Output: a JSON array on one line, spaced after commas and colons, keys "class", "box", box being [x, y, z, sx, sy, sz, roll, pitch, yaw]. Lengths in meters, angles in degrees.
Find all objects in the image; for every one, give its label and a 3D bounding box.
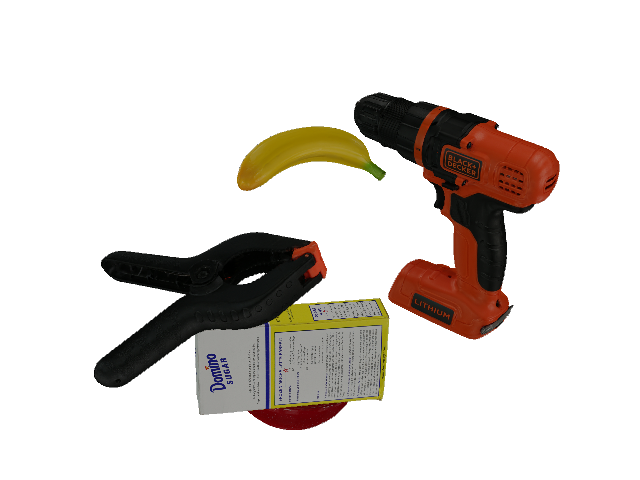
[{"class": "sugar box", "box": [-0.028, 0.107, 0.990, 0.176, 0.093, 0.048, -2, 25, -8]}, {"class": "banana", "box": [-0.016, -0.090, 1.127, 0.197, 0.037, 0.070, -9, 49, -38]}, {"class": "power drill", "box": [0.102, -0.022, 0.896, 0.185, 0.188, 0.057, 26, 41, 31]}, {"class": "clamp", "box": [-0.082, 0.043, 0.738, 0.172, 0.120, 0.039, -11, -40, 15]}, {"class": "bowl", "box": [-0.031, 0.164, 1.200, 0.162, 0.055, 0.162, 3, 26, -1]}]
